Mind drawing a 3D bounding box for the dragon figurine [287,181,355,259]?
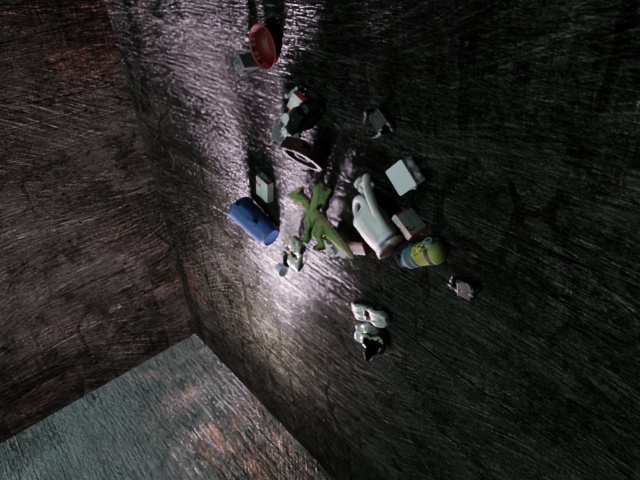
[{"bbox_3d":[0.006,-0.098,1.945,0.414,0.123,0.239,25,124,48],"label":"dragon figurine"}]

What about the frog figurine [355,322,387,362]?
[{"bbox_3d":[0.201,0.386,2.043,0.136,0.122,0.161,60,-174,-11],"label":"frog figurine"}]

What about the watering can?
[{"bbox_3d":[0.180,-0.064,1.671,0.227,0.105,0.341,53,167,18],"label":"watering can"}]
